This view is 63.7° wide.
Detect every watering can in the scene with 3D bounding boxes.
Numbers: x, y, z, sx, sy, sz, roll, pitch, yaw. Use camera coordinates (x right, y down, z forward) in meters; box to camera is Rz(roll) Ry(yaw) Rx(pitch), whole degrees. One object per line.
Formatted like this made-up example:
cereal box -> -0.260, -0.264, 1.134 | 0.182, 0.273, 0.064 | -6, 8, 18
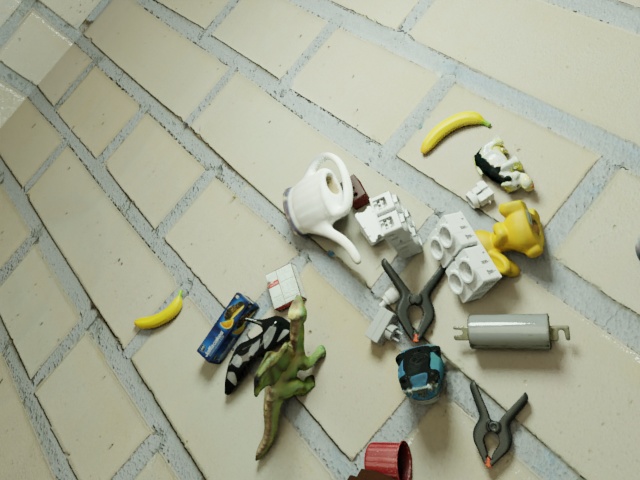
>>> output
watering can -> 0.004, -0.071, 1.413 | 0.222, 0.103, 0.354 | -27, 62, 36

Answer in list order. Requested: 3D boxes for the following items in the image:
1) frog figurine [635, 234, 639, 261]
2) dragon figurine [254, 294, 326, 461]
frog figurine -> 0.743, 0.010, 1.064 | 0.161, 0.120, 0.139 | -31, 42, -31
dragon figurine -> -0.107, 0.335, 1.245 | 0.122, 0.239, 0.415 | 14, 74, 25
